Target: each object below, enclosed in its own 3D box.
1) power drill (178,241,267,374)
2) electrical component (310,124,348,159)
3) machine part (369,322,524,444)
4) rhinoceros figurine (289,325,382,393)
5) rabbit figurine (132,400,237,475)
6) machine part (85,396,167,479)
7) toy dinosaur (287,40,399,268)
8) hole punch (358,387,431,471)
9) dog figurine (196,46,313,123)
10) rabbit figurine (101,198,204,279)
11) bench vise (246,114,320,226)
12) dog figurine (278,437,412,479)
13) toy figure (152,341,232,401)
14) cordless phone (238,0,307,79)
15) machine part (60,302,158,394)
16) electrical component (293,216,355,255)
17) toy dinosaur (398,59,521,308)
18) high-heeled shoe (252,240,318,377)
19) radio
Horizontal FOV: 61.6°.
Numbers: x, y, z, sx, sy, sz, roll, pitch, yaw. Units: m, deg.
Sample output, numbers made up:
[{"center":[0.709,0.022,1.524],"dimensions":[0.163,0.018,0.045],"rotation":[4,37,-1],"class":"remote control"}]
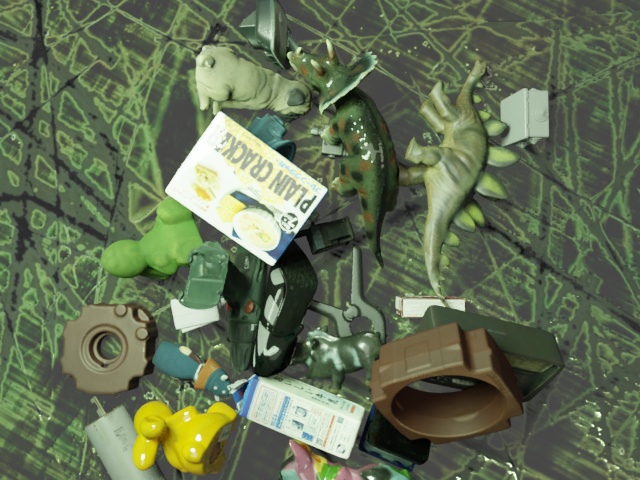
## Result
[{"center":[-0.151,0.103,0.914],"dimensions":[0.086,0.207,0.232],"rotation":[1,72,25],"class":"power drill"},{"center":[0.026,-0.187,1.028],"dimensions":[0.094,0.021,0.063],"rotation":[9,85,1],"class":"electrical component"},{"center":[0.196,0.228,0.844],"dimensions":[0.201,0.087,0.201],"rotation":[-24,124,24],"class":"machine part"},{"center":[0.022,0.203,0.941],"dimensions":[0.190,0.073,0.112],"rotation":[-12,111,26],"class":"rhinoceros figurine"},{"center":[-0.256,0.340,0.932],"dimensions":[0.173,0.162,0.121],"rotation":[20,97,21],"class":"rabbit figurine"},{"center":[-0.342,0.384,0.952],"dimensions":[0.079,0.079,0.243],"rotation":[-31,84,-2],"class":"machine part"},{"center":[0.075,-0.153,0.921],"dimensions":[0.131,0.192,0.404],"rotation":[-21,86,-3],"class":"toy dinosaur"},{"center":[0.136,0.334,0.948],"dimensions":[0.142,0.092,0.116],"rotation":[20,52,6],"class":"hole punch"},{"center":[-0.113,-0.283,0.973],"dimensions":[0.191,0.172,0.121],"rotation":[7,95,9],"class":"dog figurine"},{"center":[-0.298,0.012,0.950],"dimensions":[0.170,0.159,0.121],"rotation":[-19,82,-15],"class":"rabbit figurine"},{"center":[-0.108,-0.101,0.975],"dimensions":[0.241,0.128,0.223],"rotation":[43,86,12],"class":"bench vise"},{"center":[0.037,0.410,0.926],"dimensions":[0.191,0.108,0.219],"rotation":[-41,82,-2],"class":"dog figurine"},{"center":[-0.226,0.234,0.974],"dimensions":[0.154,0.064,0.058],"rotation":[26,48,-1],"class":"toy figure"},{"center":[-0.049,-0.340,0.984],"dimensions":[0.089,0.146,0.184],"rotation":[-43,83,6],"class":"cordless phone"},{"center":[-0.386,0.197,0.984],"dimensions":[0.179,0.056,0.179],"rotation":[0,85,3],"class":"machine part"},{"center":[-0.002,-0.003,0.976],"dimensions":[0.119,0.075,0.047],"rotation":[-16,83,-14],"class":"electrical component"},{"center":[0.240,-0.119,0.960],"dimensions":[0.199,0.105,0.471],"rotation":[21,77,2],"class":"toy dinosaur"},{"center":[-0.076,0.118,0.963],"dimensions":[0.086,0.249,0.145],"rotation":[24,127,-27],"class":"high-heeled shoe"},{"center":[0.273,0.196,0.912],"dimensions":[0.230,0.131,0.073],"rotation":[15,40,-5],"class":"radio"}]
